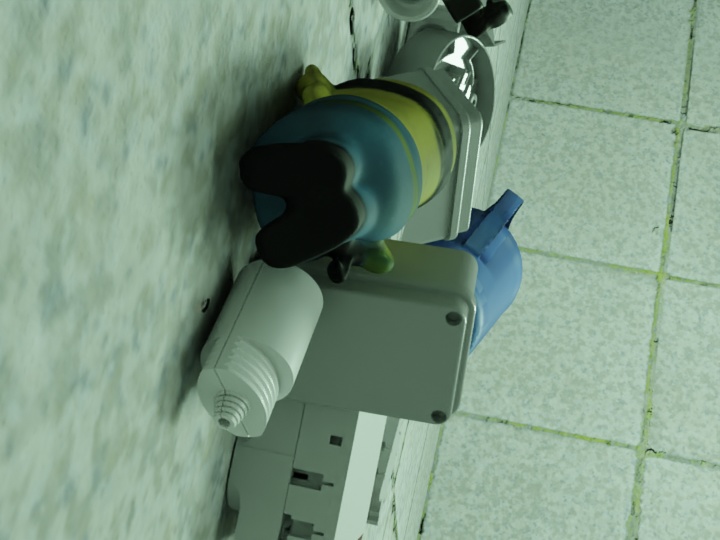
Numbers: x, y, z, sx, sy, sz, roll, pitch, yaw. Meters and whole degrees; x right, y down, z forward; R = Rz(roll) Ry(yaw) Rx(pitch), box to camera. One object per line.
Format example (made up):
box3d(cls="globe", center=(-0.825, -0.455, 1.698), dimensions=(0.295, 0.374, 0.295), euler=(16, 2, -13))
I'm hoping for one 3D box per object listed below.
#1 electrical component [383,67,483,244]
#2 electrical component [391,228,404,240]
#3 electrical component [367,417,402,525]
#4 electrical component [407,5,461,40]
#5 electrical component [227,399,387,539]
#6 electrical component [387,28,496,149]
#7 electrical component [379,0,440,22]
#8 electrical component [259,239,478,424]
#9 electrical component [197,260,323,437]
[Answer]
box3d(cls="electrical component", center=(0.044, -0.081, 0.780), dimensions=(0.078, 0.057, 0.113), euler=(-120, -156, -43))
box3d(cls="electrical component", center=(0.003, -0.045, 0.686), dimensions=(0.080, 0.051, 0.080), euler=(10, 90, -81))
box3d(cls="electrical component", center=(-0.002, 0.154, 0.880), dimensions=(0.050, 0.056, 0.089), euler=(92, 12, -45))
box3d(cls="electrical component", center=(0.062, -0.188, 0.938), dimensions=(0.064, 0.042, 0.081), euler=(55, 46, -81))
box3d(cls="electrical component", center=(-0.028, 0.116, 0.640), dimensions=(0.150, 0.062, 0.089), euler=(39, 62, -80))
box3d(cls="electrical component", center=(0.067, -0.141, 0.860), dimensions=(0.099, 0.064, 0.099), euler=(-30, 135, -36))
box3d(cls="electrical component", center=(0.038, -0.204, 0.749), dimensions=(0.055, 0.045, 0.045), euler=(-69, 166, -53))
box3d(cls="electrical component", center=(0.001, 0.028, 0.558), dimensions=(0.057, 0.113, 0.078), euler=(-70, 168, -60))
box3d(cls="electrical component", center=(-0.048, 0.038, 0.481), dimensions=(0.081, 0.043, 0.043), euler=(-70, 167, -46))
